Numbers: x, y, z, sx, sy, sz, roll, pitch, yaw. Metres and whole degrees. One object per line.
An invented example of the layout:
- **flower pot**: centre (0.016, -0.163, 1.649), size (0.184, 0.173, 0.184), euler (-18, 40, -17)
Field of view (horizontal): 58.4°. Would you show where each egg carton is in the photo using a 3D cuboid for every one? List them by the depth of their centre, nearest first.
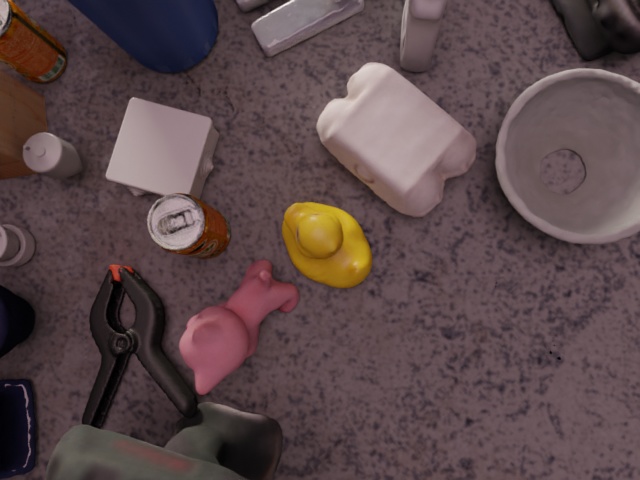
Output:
- **egg carton**: centre (0.074, -0.100, 0.573), size (0.150, 0.069, 0.107), euler (40, 88, 6)

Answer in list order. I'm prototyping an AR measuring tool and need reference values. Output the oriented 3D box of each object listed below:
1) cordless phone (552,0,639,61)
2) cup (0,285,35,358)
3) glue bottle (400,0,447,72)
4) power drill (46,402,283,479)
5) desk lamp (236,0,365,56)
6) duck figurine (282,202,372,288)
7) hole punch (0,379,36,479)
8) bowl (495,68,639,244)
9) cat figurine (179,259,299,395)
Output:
- **cordless phone**: centre (0.289, -0.259, 0.518), size (0.094, 0.185, 0.147), euler (-29, 83, 0)
- **cup**: centre (-0.337, 0.092, 0.564), size (0.091, 0.095, 0.118), euler (42, 88, 6)
- **glue bottle**: centre (0.099, -0.224, 0.531), size (0.037, 0.173, 0.078), euler (5, 85, 4)
- **power drill**: centre (-0.092, 0.200, 0.483), size (0.229, 0.208, 0.076), euler (12, 85, 5)
- **desk lamp**: centre (0.006, -0.290, 0.523), size (0.203, 0.213, 0.118), euler (-29, 83, 0)
- **duck figurine**: centre (0.005, 0.002, 0.558), size (0.104, 0.086, 0.077), euler (42, 88, 6)
- **hole punch**: centre (-0.345, 0.195, 0.556), size (0.101, 0.091, 0.109), euler (-7, 84, 3)
- **bowl**: centre (0.247, -0.075, 0.558), size (0.167, 0.075, 0.167), euler (0, 84, 3)
- **cat figurine**: centre (-0.082, 0.077, 0.540), size (0.067, 0.118, 0.128), euler (38, 88, 6)
